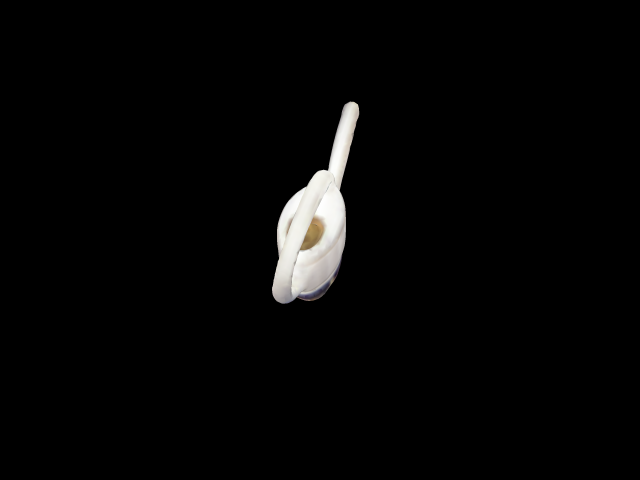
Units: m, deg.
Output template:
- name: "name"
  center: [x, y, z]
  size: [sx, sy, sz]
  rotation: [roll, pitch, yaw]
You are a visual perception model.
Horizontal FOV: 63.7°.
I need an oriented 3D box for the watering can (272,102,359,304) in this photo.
- name: "watering can"
  center: [0.003, -0.043, 0.850]
  size: [0.104, 0.354, 0.219]
  rotation: [18, -27, 9]
